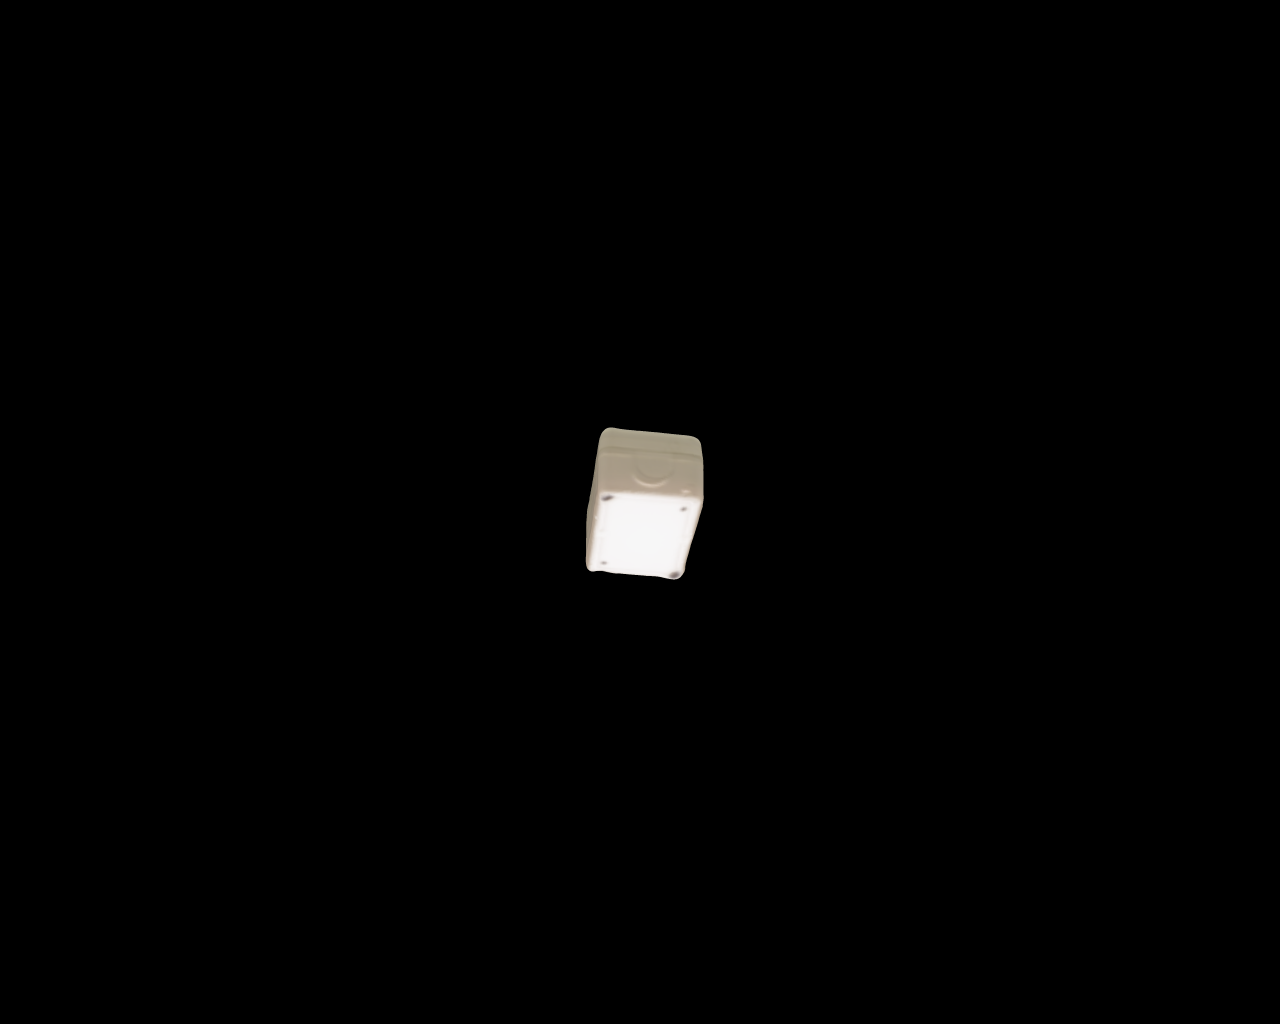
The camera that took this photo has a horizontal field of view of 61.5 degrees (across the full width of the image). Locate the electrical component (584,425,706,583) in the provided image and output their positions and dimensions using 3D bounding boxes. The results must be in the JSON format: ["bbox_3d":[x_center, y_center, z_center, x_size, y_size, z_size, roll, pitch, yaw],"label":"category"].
[{"bbox_3d":[0.001,-0.003,0.650,0.062,0.061,0.096,5,-40,-6],"label":"electrical component"}]
